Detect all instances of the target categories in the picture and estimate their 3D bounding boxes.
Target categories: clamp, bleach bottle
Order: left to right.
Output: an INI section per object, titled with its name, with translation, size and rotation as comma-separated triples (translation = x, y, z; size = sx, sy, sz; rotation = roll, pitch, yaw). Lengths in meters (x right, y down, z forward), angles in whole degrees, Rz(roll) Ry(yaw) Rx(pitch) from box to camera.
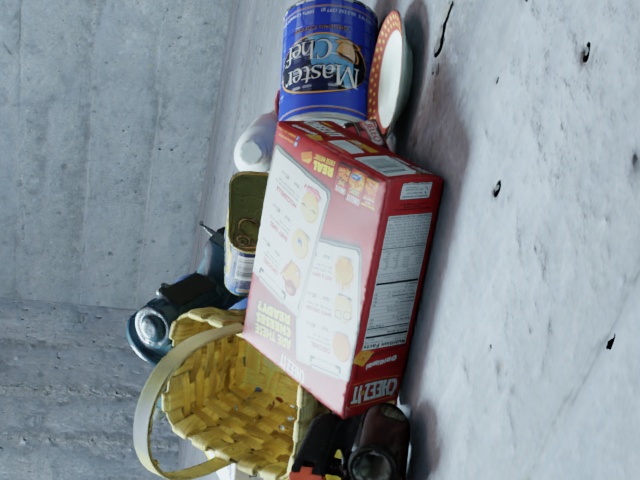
[bleach bottle]
translation = -0.061, -0.115, 1.323
size = 0.103, 0.068, 0.250
rotation = -57, -2, 15
[clamp]
translation = 0.012, 0.206, 0.930
size = 0.209, 0.036, 0.164
rotation = -9, -78, -76

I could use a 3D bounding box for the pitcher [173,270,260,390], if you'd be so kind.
[pitcher]
translation = -0.113, 0.154, 1.455
size = 0.149, 0.144, 0.243
rotation = 16, 111, 48

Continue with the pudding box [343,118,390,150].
[pudding box]
translation = 0.040, -0.044, 1.005
size = 0.114, 0.039, 0.090
rotation = 112, 143, -52

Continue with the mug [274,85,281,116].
[mug]
translation = 0.003, -0.186, 1.236
size = 0.117, 0.093, 0.081
rotation = -39, 31, 31

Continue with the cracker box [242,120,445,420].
[cracker box]
translation = 0.016, 0.020, 0.926
size = 0.164, 0.071, 0.214
rotation = 33, 120, 48

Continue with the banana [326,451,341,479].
[banana]
translation = 0.010, 0.273, 1.044
size = 0.070, 0.037, 0.198
rotation = 120, 152, -81

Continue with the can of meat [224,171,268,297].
[can of meat]
translation = -0.068, -0.004, 1.079
size = 0.084, 0.057, 0.102
rotation = 105, 166, -52

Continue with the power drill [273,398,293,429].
[power drill]
translation = -0.035, 0.223, 1.270
size = 0.188, 0.057, 0.184
rotation = -150, 66, -79

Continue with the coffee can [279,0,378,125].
[coffee can]
translation = 0.009, -0.169, 1.120
size = 0.103, 0.102, 0.140
rotation = 123, 152, -68

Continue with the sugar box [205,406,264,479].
[sugar box]
translation = -0.116, 0.236, 1.331
size = 0.176, 0.048, 0.093
rotation = 42, 131, 55
